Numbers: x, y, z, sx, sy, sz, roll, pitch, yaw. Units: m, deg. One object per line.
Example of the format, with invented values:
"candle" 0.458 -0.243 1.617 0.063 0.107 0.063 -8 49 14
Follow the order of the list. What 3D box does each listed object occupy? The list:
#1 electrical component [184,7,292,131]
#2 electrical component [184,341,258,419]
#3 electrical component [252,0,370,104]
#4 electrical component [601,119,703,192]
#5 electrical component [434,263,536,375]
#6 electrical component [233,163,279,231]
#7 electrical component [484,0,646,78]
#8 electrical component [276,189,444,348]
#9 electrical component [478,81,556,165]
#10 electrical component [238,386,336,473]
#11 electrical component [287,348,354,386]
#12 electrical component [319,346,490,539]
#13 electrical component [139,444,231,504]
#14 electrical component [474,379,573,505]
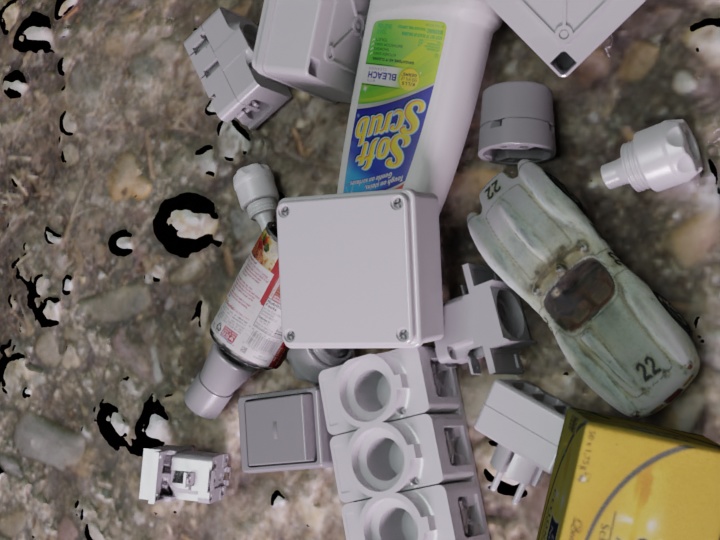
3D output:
"electrical component" -0.102 -0.175 0.924 0.056 0.050 0.089 -37 65 25
"electrical component" -0.120 0.093 0.910 0.044 0.044 0.065 48 115 28
"electrical component" -0.023 -0.192 0.839 0.056 0.109 0.108 13 91 32
"electrical component" 0.193 -0.072 0.719 0.062 0.043 0.043 -20 73 32
"electrical component" 0.085 0.039 0.778 0.064 0.042 0.081 -22 72 32
"electrical component" -0.084 -0.057 0.907 0.035 0.035 0.061 -27 73 29
"electrical component" 0.142 -0.207 0.735 0.109 0.056 0.109 45 112 -3
"electrical component" 0.000 0.000 0.769 0.109 0.056 0.108 -2 90 27
"electrical component" 0.113 -0.105 0.770 0.055 0.055 0.047 -5 78 33
"electrical component" -0.056 0.127 0.850 0.096 0.061 0.061 -11 78 32
"electrical component" -0.026 0.060 0.842 0.062 0.043 0.043 -42 62 41
"electrical component" 0.029 0.138 0.791 0.089 0.062 0.150 -19 74 31
"electrical component" -0.145 0.171 0.901 0.064 0.081 0.042 5 87 12
"electrical component" 0.114 0.124 0.744 0.066 0.047 0.076 28 100 33
